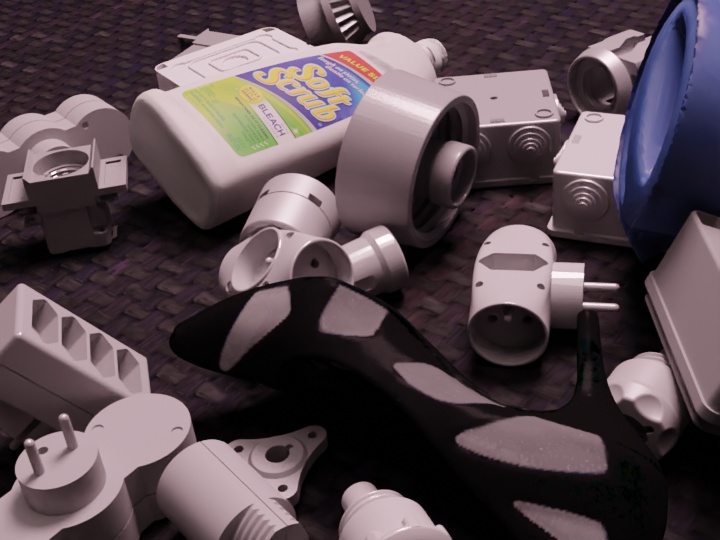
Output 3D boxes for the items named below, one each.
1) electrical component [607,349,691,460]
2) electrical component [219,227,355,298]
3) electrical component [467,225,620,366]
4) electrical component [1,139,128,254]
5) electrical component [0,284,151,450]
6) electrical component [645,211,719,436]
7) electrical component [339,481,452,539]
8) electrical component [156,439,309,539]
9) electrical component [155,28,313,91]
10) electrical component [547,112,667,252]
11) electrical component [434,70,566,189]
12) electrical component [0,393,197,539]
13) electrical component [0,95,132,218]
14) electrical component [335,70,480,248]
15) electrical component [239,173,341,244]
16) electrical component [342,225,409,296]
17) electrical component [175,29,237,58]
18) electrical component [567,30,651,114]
[{"bbox_3d":[0.141,0.061,0.522,0.043,0.043,0.062,17,39,31],"label":"electrical component"},{"bbox_3d":[-0.050,0.020,0.606,0.077,0.044,0.079,-1,61,53],"label":"electrical component"},{"bbox_3d":[0.103,0.014,0.597,0.079,0.043,0.077,2,35,13],"label":"electrical component"},{"bbox_3d":[-0.193,-0.048,0.721,0.081,0.063,0.042,-10,35,-4],"label":"electrical component"},{"bbox_3d":[-0.164,0.064,0.553,0.076,0.083,0.047,-44,33,14],"label":"electrical component"},{"bbox_3d":[0.203,0.033,0.506,0.109,0.056,0.108,16,33,-11],"label":"electrical component"},{"bbox_3d":[0.010,0.116,0.465,0.048,0.048,0.062,-17,29,-14],"label":"electrical component"},{"bbox_3d":[-0.051,0.114,0.477,0.043,0.043,0.081,-28,40,-28],"label":"electrical component"},{"bbox_3d":[-0.093,-0.139,0.842,0.113,0.057,0.078,-26,38,-25],"label":"electrical component"},{"bbox_3d":[0.173,-0.059,0.685,0.100,0.048,0.099,9,38,21],"label":"electrical component"},{"bbox_3d":[0.096,-0.101,0.761,0.100,0.048,0.099,-4,34,4],"label":"electrical component"},{"bbox_3d":[-0.133,0.099,0.488,0.052,0.073,0.138,20,43,34],"label":"electrical component"},{"bbox_3d":[-0.226,-0.078,0.782,0.138,0.052,0.074,-28,40,-28],"label":"electrical component"},{"bbox_3d":[0.038,-0.065,0.672,0.060,0.108,0.108,19,42,24],"label":"electrical component"},{"bbox_3d":[-0.044,-0.025,0.670,0.055,0.055,0.047,5,40,17],"label":"electrical component"},{"bbox_3d":[0.000,0.000,0.640,0.046,0.040,0.040,-23,37,-14],"label":"electrical component"},{"bbox_3d":[-0.125,-0.168,0.905,0.081,0.042,0.063,14,43,29],"label":"electrical component"},{"bbox_3d":[0.192,-0.141,0.796,0.057,0.058,0.078,-24,38,-28],"label":"electrical component"}]
